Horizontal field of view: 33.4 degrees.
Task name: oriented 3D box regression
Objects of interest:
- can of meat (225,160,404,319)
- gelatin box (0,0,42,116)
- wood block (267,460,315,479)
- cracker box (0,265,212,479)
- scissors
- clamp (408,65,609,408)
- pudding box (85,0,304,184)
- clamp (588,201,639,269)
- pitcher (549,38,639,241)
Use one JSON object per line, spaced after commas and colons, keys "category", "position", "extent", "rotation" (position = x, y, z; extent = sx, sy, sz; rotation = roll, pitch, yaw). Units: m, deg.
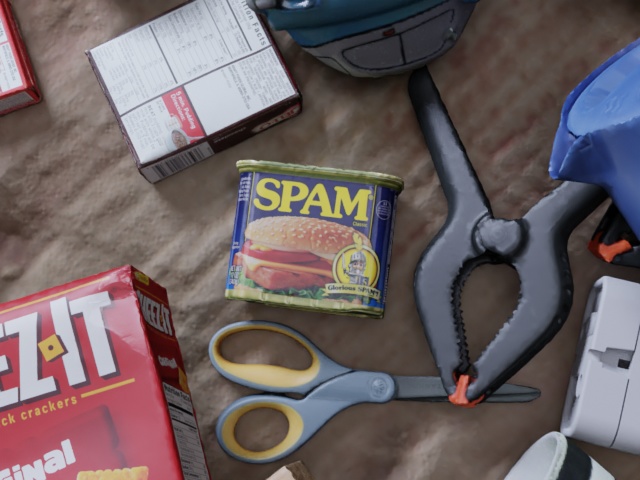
{"category": "can of meat", "position": [-0.004, 0.001, 0.646], "extent": [0.102, 0.057, 0.084], "rotation": [7, 84, 6]}
{"category": "gelatin box", "position": [-0.235, -0.112, 0.694], "extent": [0.089, 0.030, 0.073], "rotation": [-21, 79, 0]}
{"category": "wood block", "position": [-0.069, 0.223, 0.598], "extent": [0.206, 0.091, 0.090], "rotation": [-38, 80, -2]}
{"category": "cracker box", "position": [-0.140, 0.139, 0.542], "extent": [0.164, 0.072, 0.214], "rotation": [-17, 72, 3]}
{"category": "scissors", "position": [0.023, 0.106, 0.647], "extent": [0.202, 0.016, 0.096], "rotation": [17, 84, 7]}
{"category": "clamp", "position": [0.101, -0.007, 0.638], "extent": [0.165, 0.036, 0.210], "rotation": [19, 85, 24]}
{"category": "pudding box", "position": [-0.079, -0.101, 0.677], "extent": [0.113, 0.039, 0.090], "rotation": [-25, 79, -3]}
{"category": "clamp", "position": [0.248, -0.023, 0.639], "extent": [0.171, 0.039, 0.120], "rotation": [-36, 87, 5]}
{"category": "pitcher", "position": [0.248, -0.007, 0.553], "extent": [0.144, 0.149, 0.243], "rotation": [-46, 109, -37]}
